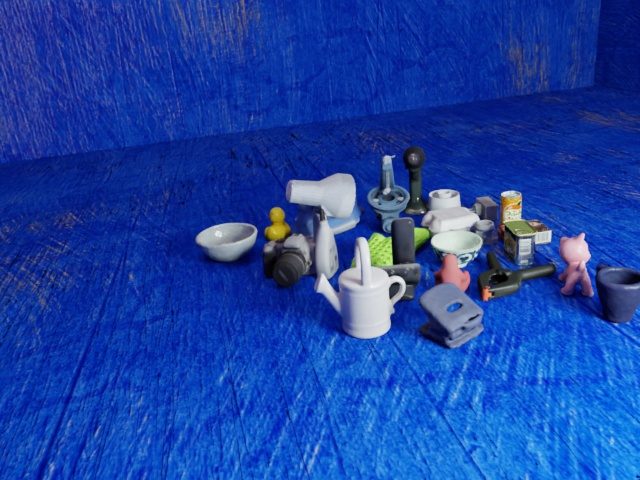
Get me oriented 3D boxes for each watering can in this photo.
[{"bbox_3d":[0.079,0.091,1.138,0.173,0.194,0.100,-15,24,-21],"label":"watering can"}]

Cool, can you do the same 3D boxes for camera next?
[{"bbox_3d":[-0.082,0.049,1.399,0.143,0.101,0.137,2,23,17],"label":"camera"}]

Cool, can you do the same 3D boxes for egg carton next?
[{"bbox_3d":[0.356,-0.043,1.562,0.150,0.069,0.107,-11,23,-12],"label":"egg carton"}]

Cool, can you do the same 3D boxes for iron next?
[{"bbox_3d":[0.008,-0.091,1.666,0.259,0.141,0.118,-23,28,-36],"label":"iron"}]

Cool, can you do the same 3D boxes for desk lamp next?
[{"bbox_3d":[-0.006,-0.065,1.509,0.203,0.214,0.117,-12,23,-15],"label":"desk lamp"}]

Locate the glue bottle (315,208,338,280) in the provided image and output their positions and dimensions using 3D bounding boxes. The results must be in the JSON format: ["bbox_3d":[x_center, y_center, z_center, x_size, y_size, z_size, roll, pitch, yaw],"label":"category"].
[{"bbox_3d":[0.013,0.005,1.389,0.037,0.173,0.078,4,24,23],"label":"glue bottle"}]

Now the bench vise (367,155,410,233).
[{"bbox_3d":[0.183,-0.151,1.666,0.121,0.220,0.207,-11,23,-13],"label":"bench vise"}]

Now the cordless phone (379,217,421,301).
[{"bbox_3d":[0.147,0.038,1.261,0.147,0.185,0.094,-7,22,-3],"label":"cordless phone"}]

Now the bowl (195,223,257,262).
[{"bbox_3d":[-0.249,0.015,1.557,0.167,0.075,0.167,-5,22,2],"label":"bowl"}]

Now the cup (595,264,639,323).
[{"bbox_3d":[0.574,0.106,1.117,0.092,0.095,0.117,-9,23,-8],"label":"cup"}]

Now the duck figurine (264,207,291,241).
[{"bbox_3d":[-0.127,-0.051,1.673,0.077,0.086,0.105,2,23,17],"label":"duck figurine"}]

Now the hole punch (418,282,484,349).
[{"bbox_3d":[0.255,0.142,1.108,0.109,0.091,0.100,-22,27,-34],"label":"hole punch"}]

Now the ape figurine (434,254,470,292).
[{"bbox_3d":[0.289,0.073,1.265,0.077,0.092,0.076,6,25,26],"label":"ape figurine"}]

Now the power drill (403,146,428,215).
[{"bbox_3d":[0.291,-0.189,1.749,0.075,0.209,0.229,-1,23,10],"label":"power drill"}]

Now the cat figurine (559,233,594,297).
[{"bbox_3d":[0.554,0.045,1.240,0.067,0.118,0.128,0,23,14],"label":"cat figurine"}]
